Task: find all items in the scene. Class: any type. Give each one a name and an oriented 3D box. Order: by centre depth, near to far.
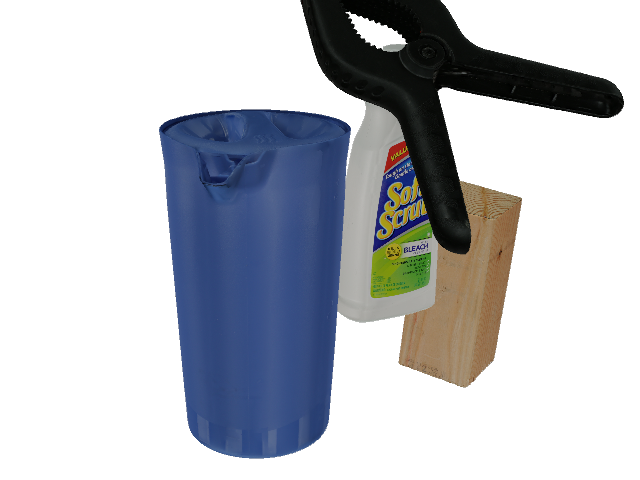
[{"bbox_3d":[0.059,-0.095,0.644,0.210,0.164,0.036,37,-30,11],"label":"clamp"},{"bbox_3d":[-0.043,0.026,0.787,0.149,0.243,0.145,-10,21,-29],"label":"pitcher"},{"bbox_3d":[0.062,-0.054,0.992,0.102,0.251,0.068,-10,23,-24],"label":"bleach bottle"},{"bbox_3d":[0.158,0.048,1.212,0.090,0.206,0.090,18,25,26],"label":"wood block"}]
